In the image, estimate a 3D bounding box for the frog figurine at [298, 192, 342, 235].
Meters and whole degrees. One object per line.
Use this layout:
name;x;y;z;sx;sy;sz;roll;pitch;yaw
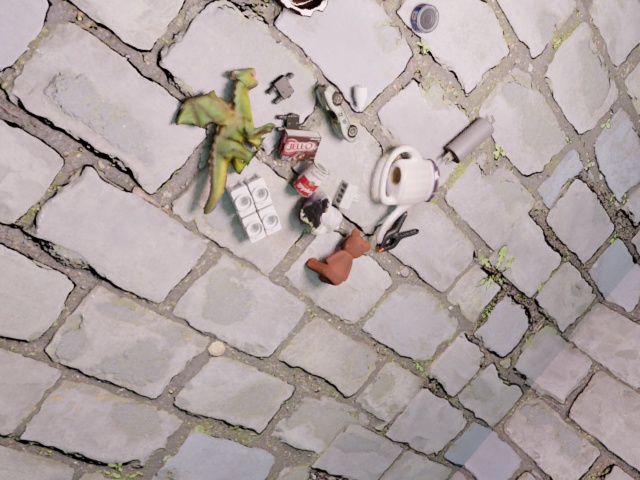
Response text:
frog figurine;0.005;-0.083;1.655;0.159;0.122;0.137;0;92;-70

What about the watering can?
watering can;0.290;-0.156;1.752;0.225;0.105;0.342;-5;115;-27

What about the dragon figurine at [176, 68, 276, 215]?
dragon figurine;-0.280;-0.290;1.414;0.241;0.123;0.410;37;91;-18
